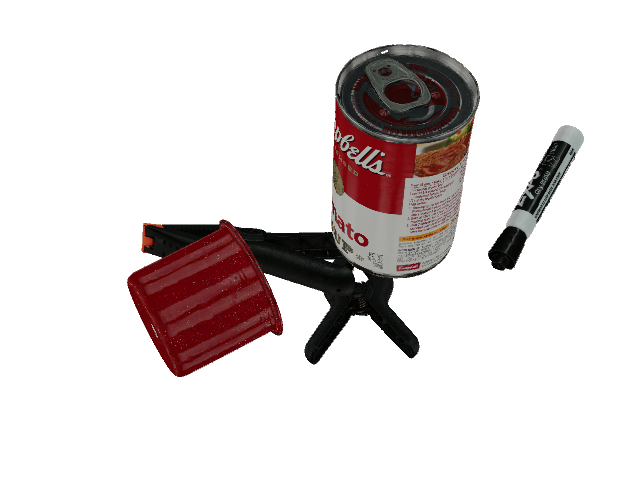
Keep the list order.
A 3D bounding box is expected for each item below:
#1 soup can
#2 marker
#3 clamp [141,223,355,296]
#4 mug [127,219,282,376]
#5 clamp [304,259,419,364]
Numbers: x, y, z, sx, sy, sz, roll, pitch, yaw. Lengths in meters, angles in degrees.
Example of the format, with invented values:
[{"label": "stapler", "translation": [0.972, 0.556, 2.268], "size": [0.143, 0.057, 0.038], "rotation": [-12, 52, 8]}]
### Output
[{"label": "soup can", "translation": [0.040, -0.038, 0.537], "size": [0.068, 0.068, 0.102], "rotation": [0, -41, -1]}, {"label": "marker", "translation": [0.142, -0.028, 0.705], "size": [0.020, 0.121, 0.020], "rotation": [26, -28, 15]}, {"label": "clamp", "translation": [-0.059, 0.011, 0.961], "size": [0.210, 0.036, 0.164], "rotation": [5, 12, -2]}, {"label": "mug", "translation": [-0.089, 0.040, 0.766], "size": [0.081, 0.093, 0.117], "rotation": [-27, 26, -15]}, {"label": "clamp", "translation": [0.052, 0.069, 1.174], "size": [0.120, 0.171, 0.039], "rotation": [6, -42, 4]}]
